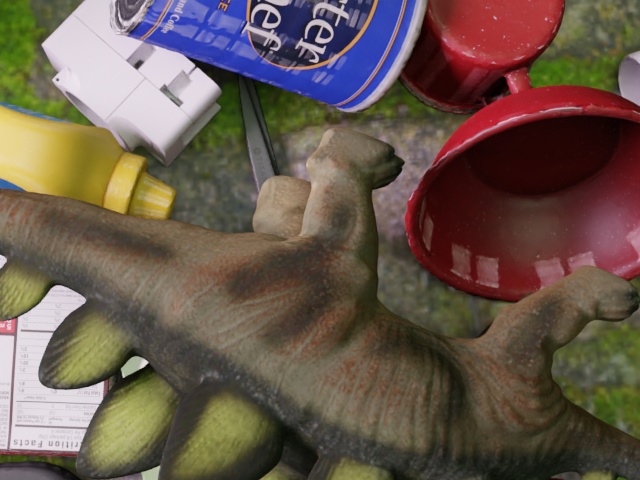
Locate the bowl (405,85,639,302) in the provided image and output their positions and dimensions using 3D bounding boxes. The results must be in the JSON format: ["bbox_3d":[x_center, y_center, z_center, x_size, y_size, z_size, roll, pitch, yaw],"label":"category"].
[{"bbox_3d":[0.125,-0.033,0.585,0.162,0.162,0.055,3,51,-5],"label":"bowl"}]

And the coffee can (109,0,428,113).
[{"bbox_3d":[-0.028,-0.136,0.568,0.140,0.103,0.103,15,81,-26],"label":"coffee can"}]

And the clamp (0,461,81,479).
[{"bbox_3d":[-0.128,0.169,0.578,0.171,0.039,0.120,45,70,-1],"label":"clamp"}]

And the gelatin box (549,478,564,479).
[{"bbox_3d":[0.090,0.151,0.572,0.073,0.089,0.030,-19,82,-8],"label":"gelatin box"}]

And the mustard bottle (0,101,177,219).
[{"bbox_3d":[-0.170,-0.047,0.569,0.191,0.096,0.058,17,81,-3],"label":"mustard bottle"}]

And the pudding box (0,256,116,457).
[{"bbox_3d":[-0.158,0.061,0.587,0.090,0.039,0.113,3,85,-5],"label":"pudding box"}]

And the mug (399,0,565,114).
[{"bbox_3d":[0.093,-0.116,0.609,0.093,0.081,0.117,-18,85,-7],"label":"mug"}]

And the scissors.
[{"bbox_3d":[-0.004,0.001,0.619,0.096,0.016,0.202,3,83,-6],"label":"scissors"}]
